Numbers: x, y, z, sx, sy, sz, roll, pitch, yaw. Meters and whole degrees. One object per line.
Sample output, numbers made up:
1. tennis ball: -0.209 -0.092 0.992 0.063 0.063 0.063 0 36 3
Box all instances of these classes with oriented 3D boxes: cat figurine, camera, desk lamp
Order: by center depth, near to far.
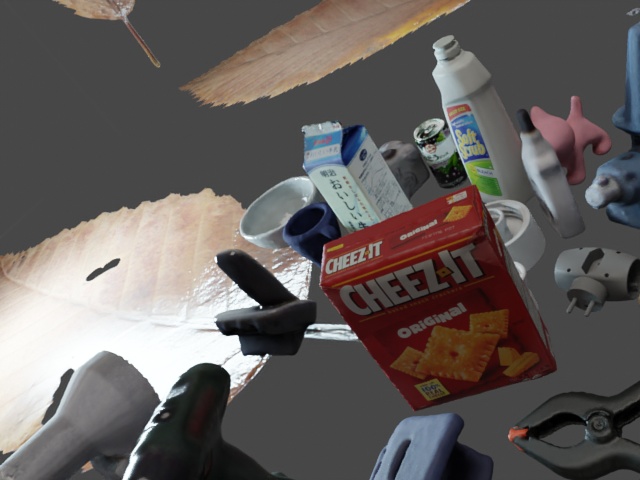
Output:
1. desk lamp: -0.251 0.269 0.677 0.117 0.214 0.203 -8 40 39
2. cat figurine: 0.320 -0.137 0.764 0.128 0.118 0.067 -47 32 -19
3. camera: 0.087 -0.109 0.977 0.143 0.101 0.136 -45 31 -15

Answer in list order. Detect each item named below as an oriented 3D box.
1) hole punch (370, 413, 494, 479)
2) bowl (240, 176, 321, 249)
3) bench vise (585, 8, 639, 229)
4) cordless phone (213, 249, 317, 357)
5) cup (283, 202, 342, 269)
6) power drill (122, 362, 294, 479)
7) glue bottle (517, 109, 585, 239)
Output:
1. hole punch: 0.089 0.218 0.528 0.100 0.091 0.109 -2 44 43
2. bowl: -0.060 -0.038 1.052 0.167 0.075 0.167 -25 32 17
3. bench vise: 0.362 -0.128 0.607 0.121 0.220 0.208 4 48 47
4. cordless phone: -0.105 0.079 0.823 0.147 0.185 0.094 -14 37 33
5. cup: 0.008 0.003 0.905 0.092 0.095 0.117 -46 32 -17
6. power drill: -0.104 0.244 0.569 0.075 0.209 0.229 -26 32 17
7. glue bottle: 0.269 -0.084 0.686 0.037 0.173 0.078 -27 31 14
